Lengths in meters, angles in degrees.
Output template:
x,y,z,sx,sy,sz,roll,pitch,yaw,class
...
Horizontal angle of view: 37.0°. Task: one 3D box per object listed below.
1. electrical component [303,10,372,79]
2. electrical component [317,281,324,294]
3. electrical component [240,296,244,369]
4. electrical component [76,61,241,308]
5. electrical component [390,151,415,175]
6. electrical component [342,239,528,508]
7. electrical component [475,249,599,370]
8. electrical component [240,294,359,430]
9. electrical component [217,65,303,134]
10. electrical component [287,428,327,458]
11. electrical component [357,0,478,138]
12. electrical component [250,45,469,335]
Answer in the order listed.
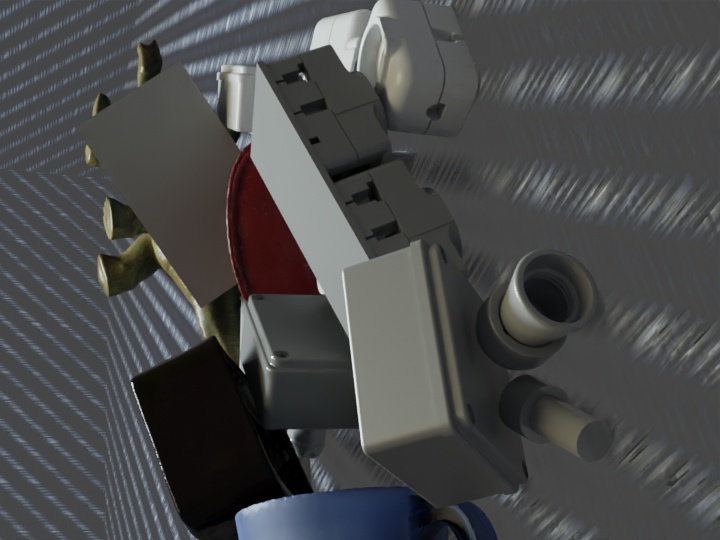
x,y,z,sx,sy,sz,roll,pitch,yaw,class
-0.004,-0.145,0.815,0.059,0.054,0.095,4,79,51,electrical component
0.000,0.000,0.796,0.045,0.055,0.045,-175,90,-72,electrical component
-0.066,0.057,0.956,0.062,0.061,0.096,40,-138,-55,electrical component
-0.152,-0.074,0.954,0.186,0.105,0.060,57,172,-9,electrical component
0.017,-0.054,0.782,0.044,0.044,0.065,-157,68,-71,electrical component
0.040,0.058,0.570,0.108,0.056,0.108,47,-150,-53,electrical component
0.087,0.021,0.538,0.055,0.045,0.045,123,147,-57,electrical component
-0.025,0.064,0.772,0.108,0.109,0.056,-122,37,-62,electrical component
-0.065,-0.148,0.949,0.109,0.109,0.056,-147,60,-70,electrical component
-0.044,0.131,0.938,0.035,0.035,0.061,-141,60,-69,electrical component
0.034,-0.136,0.714,0.053,0.059,0.095,112,155,-43,electrical component
-0.003,-0.041,0.699,0.186,0.060,0.105,61,160,22,electrical component
